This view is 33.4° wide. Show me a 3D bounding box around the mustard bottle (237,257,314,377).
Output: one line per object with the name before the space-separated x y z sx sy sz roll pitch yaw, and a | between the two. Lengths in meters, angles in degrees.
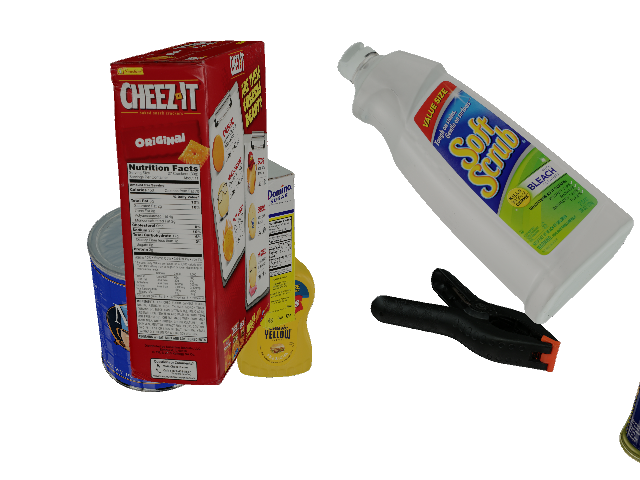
mustard bottle | -0.056 0.077 1.349 0.096 0.192 0.058 0 21 -8

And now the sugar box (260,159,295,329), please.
sugar box | -0.067 -0.001 1.171 0.048 0.176 0.093 -17 28 -29

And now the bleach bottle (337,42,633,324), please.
bleach bottle | 0.104 -0.058 0.795 0.102 0.251 0.068 -39 -20 -21

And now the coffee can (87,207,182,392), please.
coffee can | -0.151 0.051 0.957 0.103 0.140 0.103 2 40 -2

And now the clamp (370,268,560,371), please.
clamp | 0.145 0.071 0.993 0.172 0.039 0.120 21 32 23

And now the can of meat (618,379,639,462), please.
can of meat | 0.239 0.087 0.688 0.057 0.084 0.101 21 38 24

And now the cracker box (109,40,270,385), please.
cracker box | -0.086 -0.027 0.751 0.072 0.214 0.164 1 15 10
